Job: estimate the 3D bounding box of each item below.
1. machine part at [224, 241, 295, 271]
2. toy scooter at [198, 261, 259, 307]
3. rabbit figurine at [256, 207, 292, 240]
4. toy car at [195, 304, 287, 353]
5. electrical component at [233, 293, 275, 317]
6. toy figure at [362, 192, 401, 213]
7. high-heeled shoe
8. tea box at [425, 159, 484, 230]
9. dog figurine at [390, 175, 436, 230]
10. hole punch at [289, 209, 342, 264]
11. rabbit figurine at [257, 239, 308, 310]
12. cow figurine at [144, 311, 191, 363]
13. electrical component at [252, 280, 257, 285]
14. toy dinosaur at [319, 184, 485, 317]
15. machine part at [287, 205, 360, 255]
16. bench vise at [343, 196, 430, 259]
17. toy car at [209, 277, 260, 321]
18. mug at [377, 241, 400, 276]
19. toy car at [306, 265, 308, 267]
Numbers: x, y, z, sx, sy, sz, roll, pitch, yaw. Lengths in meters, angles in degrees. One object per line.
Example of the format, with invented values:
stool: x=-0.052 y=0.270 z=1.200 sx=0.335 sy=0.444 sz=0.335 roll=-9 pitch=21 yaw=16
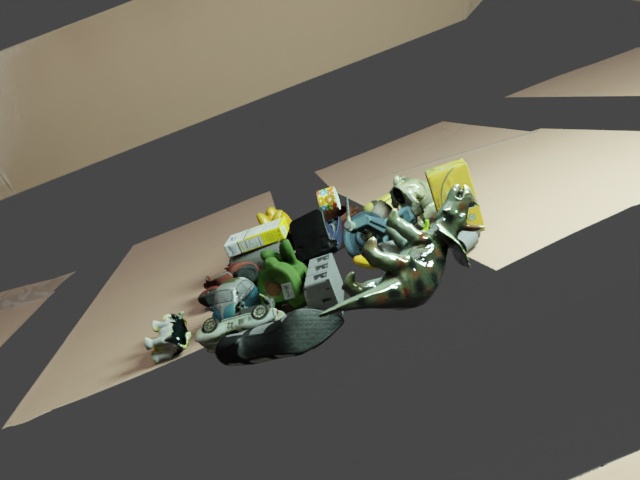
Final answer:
machine part: x=-0.171 y=0.057 z=1.542 sx=0.243 sy=0.079 sz=0.079 roll=-12 pitch=19 yaw=24
toy scooter: x=-0.260 y=0.114 z=1.478 sx=0.184 sy=0.075 sz=0.135 roll=-32 pitch=18 yaw=-20
rabbit figurine: x=-0.130 y=-0.019 z=1.650 sx=0.122 sy=0.162 sz=0.173 roll=-7 pitch=36 yaw=5
toy car: x=-0.162 y=0.187 z=1.121 sx=0.202 sy=0.073 sz=0.056 roll=-16 pitch=49 yaw=14
electrical component: x=-0.137 y=0.158 z=1.170 sx=0.102 sy=0.078 sz=0.045 roll=-20 pitch=50 yaw=19
toy figure: x=0.209 y=-0.101 z=1.580 sx=0.180 sy=0.082 sz=0.089 roll=-32 pitch=10 yaw=-21
high-heeled shoe: x=-0.082 y=0.198 z=1.063 sx=0.249 sy=0.086 sz=0.145 roll=-7 pitch=-18 yaw=-15
tea box: x=0.319 y=-0.095 z=1.273 sx=0.098 sy=0.169 sz=0.068 roll=-19 pitch=15 yaw=11
dog figurine: x=0.294 y=-0.128 z=1.418 sx=0.190 sy=0.172 sz=0.121 roll=-34 pitch=31 yaw=-17
hole punch: x=-0.003 y=-0.004 z=1.338 sx=0.142 sy=0.116 sz=0.092 roll=-22 pitch=-20 yaw=29
rabbit figurine: x=-0.084 y=0.087 z=1.263 sx=0.121 sy=0.159 sz=0.170 roll=-26 pitch=-1 yaw=19
cow figurine: x=-0.346 y=0.216 z=1.268 sx=0.098 sy=0.068 sz=0.167 roll=-14 pitch=20 yaw=2
electrical component: x=-0.118 y=0.100 z=1.349 sx=0.119 sy=0.074 sz=0.048 roll=-21 pitch=16 yaw=-15
toy dinosaur: x=0.177 y=0.056 z=1.049 sx=0.192 sy=0.131 sz=0.405 roll=31 pitch=59 yaw=15
machine part: x=0.015 y=-0.029 z=1.573 sx=0.201 sy=0.087 sz=0.201 roll=-27 pitch=17 yaw=-25
bench vise: x=0.138 y=-0.027 z=1.289 sx=0.224 sy=0.129 sz=0.240 roll=-21 pitch=-18 yaw=25
toy car: x=-0.194 y=0.140 z=1.267 sx=0.109 sy=0.102 sz=0.162 roll=-10 pitch=22 yaw=29
mug: x=0.188 y=0.041 z=1.172 sx=0.107 sy=0.080 sz=0.110 roll=-16 pitch=33 yaw=-10
toy car: x=-0.055 y=0.062 z=1.428 sx=0.202 sy=0.053 sz=0.089 roll=-18 pitch=-4 yaw=3
